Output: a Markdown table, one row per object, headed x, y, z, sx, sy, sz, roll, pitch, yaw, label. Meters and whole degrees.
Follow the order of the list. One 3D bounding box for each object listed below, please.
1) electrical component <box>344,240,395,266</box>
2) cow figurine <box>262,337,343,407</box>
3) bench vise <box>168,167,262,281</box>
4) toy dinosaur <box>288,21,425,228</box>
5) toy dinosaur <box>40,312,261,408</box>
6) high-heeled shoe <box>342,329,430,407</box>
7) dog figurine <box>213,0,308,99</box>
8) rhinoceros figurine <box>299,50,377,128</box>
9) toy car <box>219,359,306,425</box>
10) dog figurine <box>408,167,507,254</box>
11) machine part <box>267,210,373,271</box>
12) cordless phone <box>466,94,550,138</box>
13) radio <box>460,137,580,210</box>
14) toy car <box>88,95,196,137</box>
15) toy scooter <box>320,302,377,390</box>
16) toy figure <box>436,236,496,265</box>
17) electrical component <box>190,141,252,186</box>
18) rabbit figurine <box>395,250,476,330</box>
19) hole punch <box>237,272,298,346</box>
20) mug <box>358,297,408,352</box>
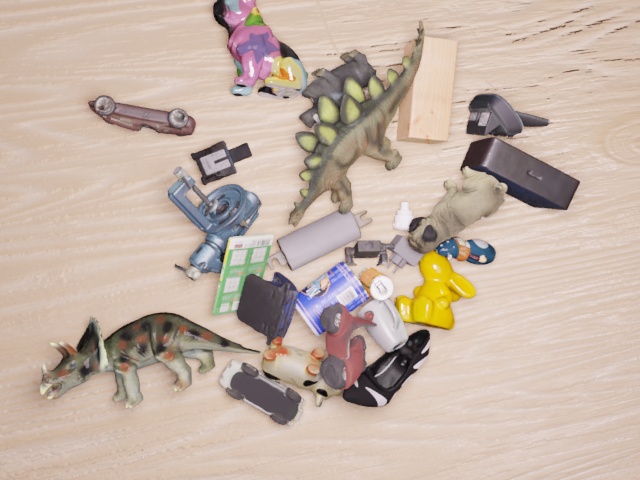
| x | y | z | sx | sy | sz | roll | pitch | yaw | label |
| --- | --- | --- | --- | --- | --- | --- | --- | --- | --- |
| 0.106 | 0.031 | 1.178 | 0.102 | 0.078 | 0.045 | 0 | 76 | -12 | electrical component |
| -0.032 | 0.289 | 1.161 | 0.195 | 0.085 | 0.127 | 18 | 134 | 0 | cow figurine |
| -0.225 | -0.041 | 1.060 | 0.223 | 0.129 | 0.240 | -46 | 135 | -10 | bench vise |
| 0.080 | -0.218 | 1.091 | 0.471 | 0.105 | 0.198 | -50 | 127 | -1 | toy dinosaur |
| -0.343 | 0.217 | 1.094 | 0.405 | 0.131 | 0.192 | -19 | 99 | -14 | toy dinosaur |
| 0.153 | 0.270 | 1.157 | 0.248 | 0.086 | 0.145 | -5 | 127 | -52 | high-heeled shoe |
| -0.116 | -0.403 | 1.073 | 0.192 | 0.108 | 0.219 | 0 | 93 | -10 | dog figurine |
| 0.031 | -0.314 | 1.129 | 0.190 | 0.073 | 0.112 | -40 | 112 | -6 | rhinoceros figurine |
| -0.124 | 0.333 | 1.172 | 0.201 | 0.056 | 0.073 | 34 | 83 | -13 | toy car |
| 0.288 | -0.049 | 1.130 | 0.121 | 0.172 | 0.190 | 46 | 60 | -2 | dog figurine |
| -0.002 | -0.003 | 1.148 | 0.243 | 0.079 | 0.079 | -26 | 100 | -5 | machine part |
| 0.425 | -0.260 | 1.163 | 0.184 | 0.147 | 0.088 | 6 | 102 | -8 | cordless phone |
| 0.434 | -0.143 | 1.185 | 0.229 | 0.131 | 0.073 | 25 | 91 | -12 | radio |
| -0.347 | -0.237 | 1.054 | 0.202 | 0.089 | 0.053 | 7 | 90 | -12 | toy car |
| 0.064 | 0.210 | 1.105 | 0.135 | 0.075 | 0.183 | -14 | 105 | -41 | toy scooter |
| 0.326 | 0.022 | 1.206 | 0.154 | 0.064 | 0.057 | 10 | 89 | -30 | toy figure |
| -0.199 | -0.165 | 1.111 | 0.119 | 0.048 | 0.074 | -19 | 99 | -6 | electrical component |
| 0.262 | 0.108 | 1.193 | 0.162 | 0.122 | 0.173 | 9 | 76 | -14 | rabbit figurine |
| -0.095 | 0.133 | 1.113 | 0.116 | 0.092 | 0.142 | 27 | 104 | 32 | hole punch |
| 0.147 | 0.179 | 1.160 | 0.081 | 0.109 | 0.107 | -16 | 63 | -32 | mug |
